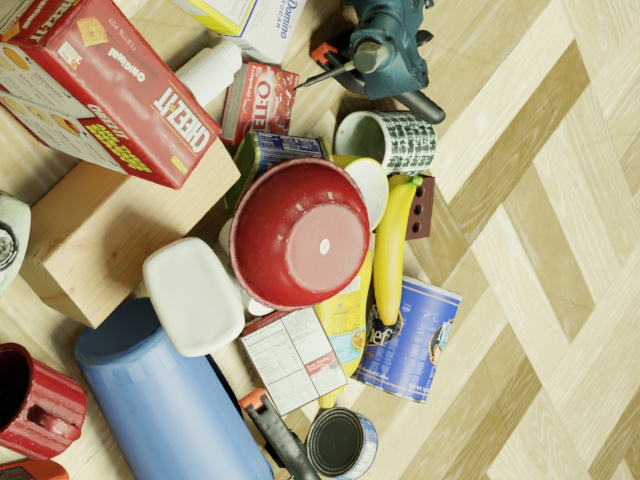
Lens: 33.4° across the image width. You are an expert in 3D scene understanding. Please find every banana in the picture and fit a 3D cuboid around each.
[{"bbox_3d":[0.083,0.001,1.235,0.037,0.069,0.198,3,119,-6],"label":"banana"}]

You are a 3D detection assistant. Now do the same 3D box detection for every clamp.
[{"bbox_3d":[0.073,-0.187,1.202,0.171,0.039,0.120,-4,66,-32],"label":"clamp"},{"bbox_3d":[-0.040,0.224,1.164,0.036,0.165,0.210,-36,126,-10],"label":"clamp"}]

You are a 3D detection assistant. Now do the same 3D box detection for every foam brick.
[{"bbox_3d":[0.101,-0.042,1.297,0.052,0.051,0.078,-8,108,-42],"label":"foam brick"}]

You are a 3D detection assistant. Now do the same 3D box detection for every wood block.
[{"bbox_3d":[-0.184,-0.029,0.994,0.206,0.091,0.090,-49,131,-23],"label":"wood block"}]

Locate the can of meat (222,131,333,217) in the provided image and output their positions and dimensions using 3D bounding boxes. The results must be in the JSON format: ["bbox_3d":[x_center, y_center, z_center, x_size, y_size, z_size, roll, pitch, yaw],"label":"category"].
[{"bbox_3d":[-0.046,-0.064,1.106,0.083,0.057,0.102,5,136,-25],"label":"can of meat"}]

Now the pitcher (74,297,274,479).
[{"bbox_3d":[-0.146,0.173,1.079,0.145,0.149,0.243,-31,120,-16],"label":"pitcher"}]

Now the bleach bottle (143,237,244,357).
[{"bbox_3d":[-0.107,0.055,1.018,0.068,0.251,0.102,-26,86,-1],"label":"bleach bottle"}]

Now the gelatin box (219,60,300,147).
[{"bbox_3d":[-0.063,-0.139,1.122,0.073,0.030,0.089,6,98,-45],"label":"gelatin box"}]

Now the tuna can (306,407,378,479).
[{"bbox_3d":[0.027,0.247,1.287,0.033,0.086,0.086,28,82,-47],"label":"tuna can"}]

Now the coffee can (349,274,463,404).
[{"bbox_3d":[0.105,0.118,1.312,0.102,0.103,0.140,21,87,-46],"label":"coffee can"}]

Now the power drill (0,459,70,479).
[{"bbox_3d":[-0.283,0.308,1.021,0.184,0.057,0.188,-7,107,-43],"label":"power drill"}]

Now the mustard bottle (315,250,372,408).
[{"bbox_3d":[0.013,0.105,1.250,0.096,0.058,0.192,-11,109,-46],"label":"mustard bottle"}]

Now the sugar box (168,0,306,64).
[{"bbox_3d":[-0.091,-0.254,1.052,0.176,0.048,0.093,30,80,-49],"label":"sugar box"}]

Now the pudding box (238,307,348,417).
[{"bbox_3d":[-0.030,0.129,1.188,0.090,0.039,0.113,-26,106,-2],"label":"pudding box"}]

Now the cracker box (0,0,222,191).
[{"bbox_3d":[-0.202,-0.132,0.856,0.072,0.214,0.164,-56,133,-16],"label":"cracker box"}]

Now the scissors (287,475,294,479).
[{"bbox_3d":[-0.087,0.307,1.165,0.096,0.016,0.202,-18,155,-21],"label":"scissors"}]

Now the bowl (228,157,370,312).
[{"bbox_3d":[-0.007,0.001,1.056,0.161,0.055,0.162,-9,109,-29],"label":"bowl"}]

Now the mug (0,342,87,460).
[{"bbox_3d":[-0.258,0.153,0.961,0.081,0.117,0.093,41,69,-48],"label":"mug"}]
